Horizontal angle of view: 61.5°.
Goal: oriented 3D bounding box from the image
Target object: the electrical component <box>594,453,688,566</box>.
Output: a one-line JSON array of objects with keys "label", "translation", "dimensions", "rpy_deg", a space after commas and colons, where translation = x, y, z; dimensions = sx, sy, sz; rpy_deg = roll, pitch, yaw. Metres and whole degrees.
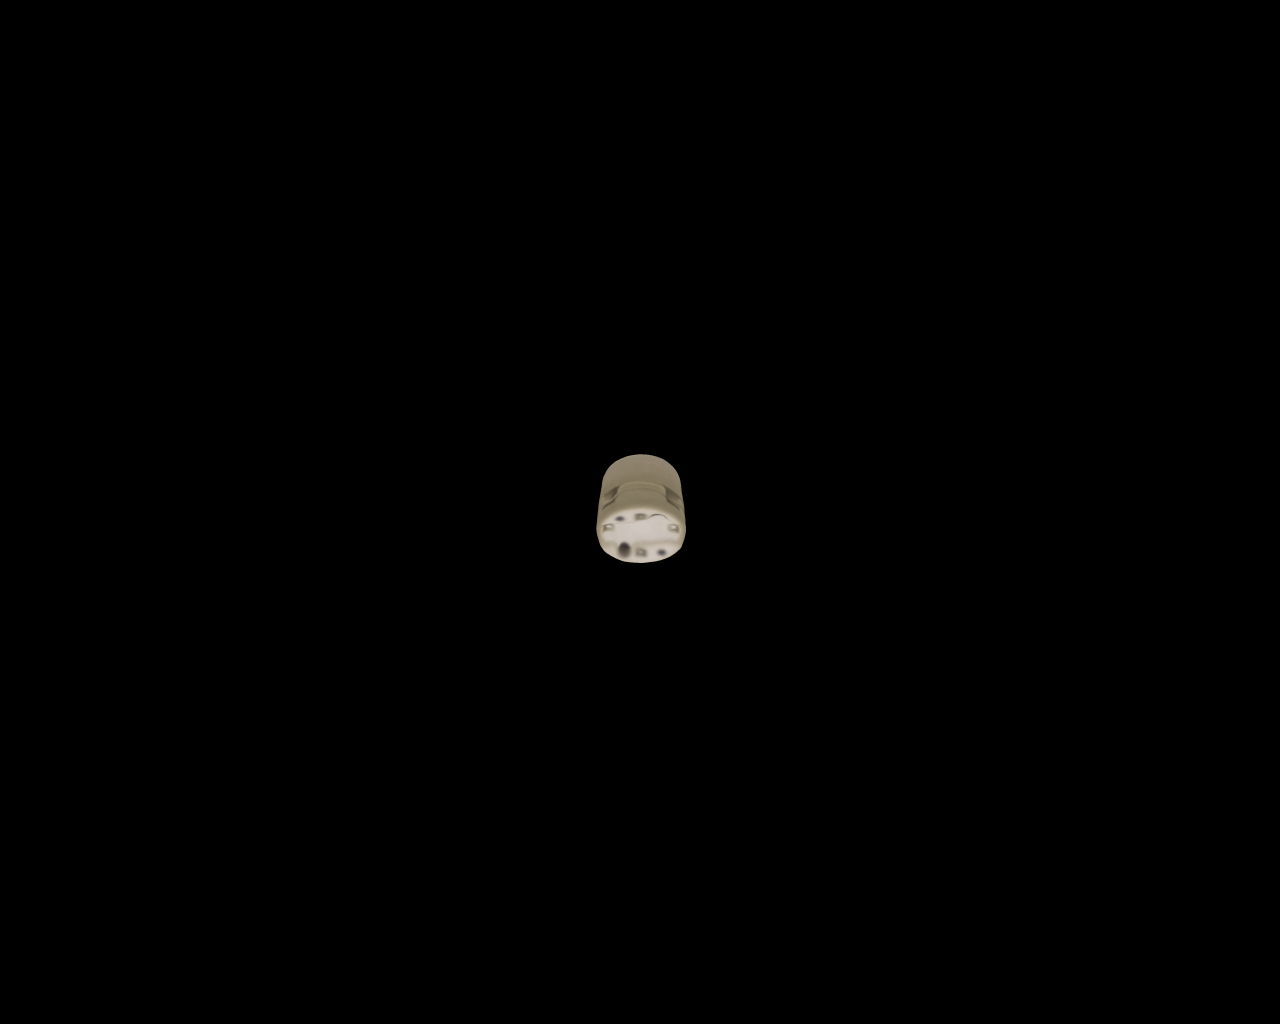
[{"label": "electrical component", "translation": [0.001, -0.003, 0.650], "dimensions": [0.055, 0.047, 0.055], "rpy_deg": [0, -42, 0]}]
